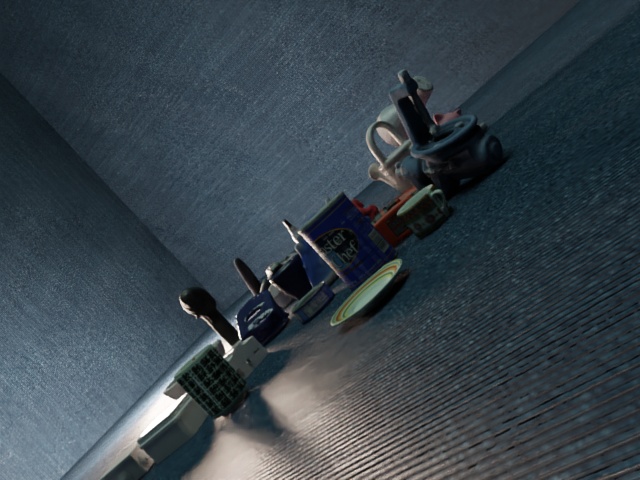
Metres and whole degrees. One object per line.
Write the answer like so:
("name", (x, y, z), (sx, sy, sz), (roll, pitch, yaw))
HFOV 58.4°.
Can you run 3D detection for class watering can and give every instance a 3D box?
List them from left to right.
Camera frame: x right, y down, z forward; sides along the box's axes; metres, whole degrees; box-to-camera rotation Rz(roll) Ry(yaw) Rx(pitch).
("watering can", (0.168, -0.168, 1.230), (0.172, 0.194, 0.101), (-40, 5, 36))

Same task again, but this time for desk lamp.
("desk lamp", (0.265, -0.288, 1.422), (0.118, 0.213, 0.203), (-46, 5, -40))

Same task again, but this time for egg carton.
("egg carton", (-0.068, 0.109, 1.511), (0.150, 0.069, 0.107), (-41, 4, 23))

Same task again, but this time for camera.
("camera", (-0.111, 0.105, 1.763), (0.143, 0.101, 0.136), (-44, 4, -17))

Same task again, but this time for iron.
("iron", (0.012, 0.005, 1.301), (0.118, 0.141, 0.259), (-39, 5, 42))

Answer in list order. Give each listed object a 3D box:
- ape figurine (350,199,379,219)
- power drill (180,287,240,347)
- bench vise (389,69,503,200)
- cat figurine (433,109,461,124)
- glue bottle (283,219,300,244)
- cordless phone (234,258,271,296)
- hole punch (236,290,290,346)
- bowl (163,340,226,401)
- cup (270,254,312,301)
("ape figurine", (0.110, -0.072, 1.530), (0.076, 0.092, 0.077), (-45, 4, -29))
("power drill", (-0.254, 0.195, 1.395), (0.076, 0.208, 0.229), (-43, 4, -10))
("bench vise", (0.173, -0.168, 0.977), (0.207, 0.220, 0.122), (-39, 5, 41))
("cat figurine", (0.288, -0.233, 1.299), (0.127, 0.118, 0.067), (-42, 4, 15))
("glue bottle", (-0.043, 0.008, 1.605), (0.037, 0.173, 0.078), (-44, 4, -17))
("cordless phone", (-0.186, 0.130, 1.615), (0.094, 0.185, 0.147), (-43, 4, -7))
("hole punch", (-0.129, 0.173, 1.251), (0.108, 0.091, 0.101), (-42, 4, 6))
("bowl", (-0.262, 0.304, 1.272), (0.167, 0.075, 0.167), (-42, 4, 4))
("cup", (-0.044, 0.086, 1.315), (0.118, 0.095, 0.091), (-43, 4, -13))
